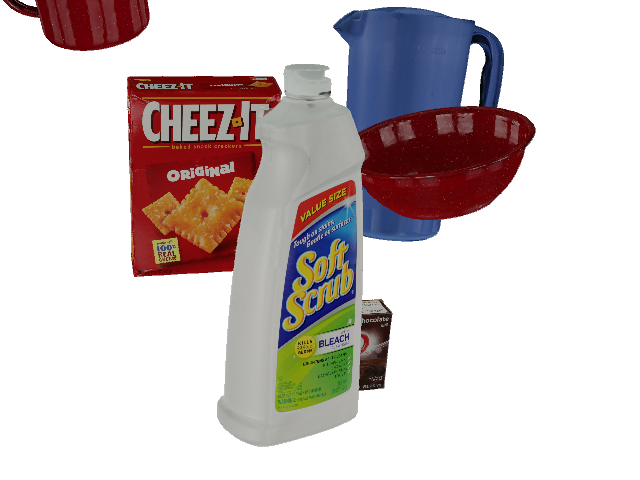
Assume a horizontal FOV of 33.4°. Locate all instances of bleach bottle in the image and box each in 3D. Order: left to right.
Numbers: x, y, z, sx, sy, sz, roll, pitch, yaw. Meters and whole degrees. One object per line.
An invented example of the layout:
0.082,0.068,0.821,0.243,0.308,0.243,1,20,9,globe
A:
-0.019,0.008,0.727,0.102,0.251,0.068,-10,20,-34,bleach bottle

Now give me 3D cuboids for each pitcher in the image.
0.098,-0.126,1.150,0.149,0.243,0.144,12,14,31,pitcher

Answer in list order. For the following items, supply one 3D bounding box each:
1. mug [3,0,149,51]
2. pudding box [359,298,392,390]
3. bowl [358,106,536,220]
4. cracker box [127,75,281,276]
-0.184,-0.193,0.790,0.117,0.081,0.093,-3,37,2,mug
0.012,0.108,1.077,0.113,0.090,0.039,-4,27,-18,pudding box
0.100,-0.060,0.890,0.162,0.055,0.162,-10,24,4,bowl
-0.129,-0.070,1.182,0.164,0.214,0.072,-2,24,-12,cracker box
